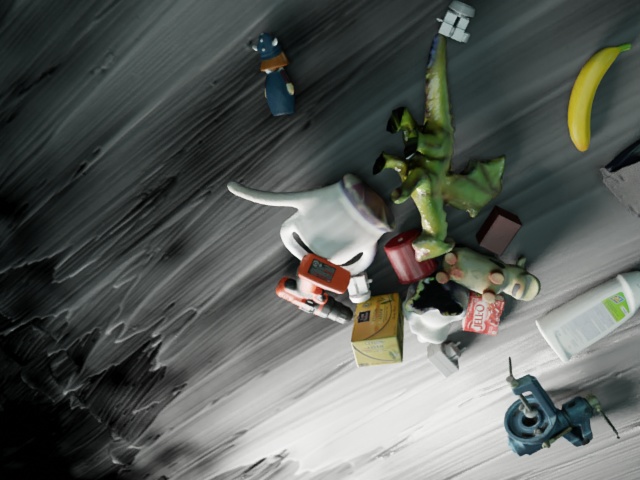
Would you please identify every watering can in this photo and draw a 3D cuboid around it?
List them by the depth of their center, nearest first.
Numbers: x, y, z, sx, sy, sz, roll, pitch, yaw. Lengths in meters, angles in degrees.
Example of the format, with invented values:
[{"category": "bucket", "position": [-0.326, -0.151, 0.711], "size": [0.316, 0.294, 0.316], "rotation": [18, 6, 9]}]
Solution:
[{"category": "watering can", "position": [0.003, -0.052, 1.033], "size": [0.222, 0.106, 0.343], "rotation": [-37, 119, 23]}]

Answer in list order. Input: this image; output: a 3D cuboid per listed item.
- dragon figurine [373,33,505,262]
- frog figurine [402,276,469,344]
[{"category": "dragon figurine", "position": [0.246, -0.154, 0.975], "size": [0.241, 0.123, 0.409], "rotation": [19, 95, -22]}, {"category": "frog figurine", "position": [0.248, 0.151, 1.106], "size": [0.137, 0.125, 0.156], "rotation": [-14, 146, 7]}]
